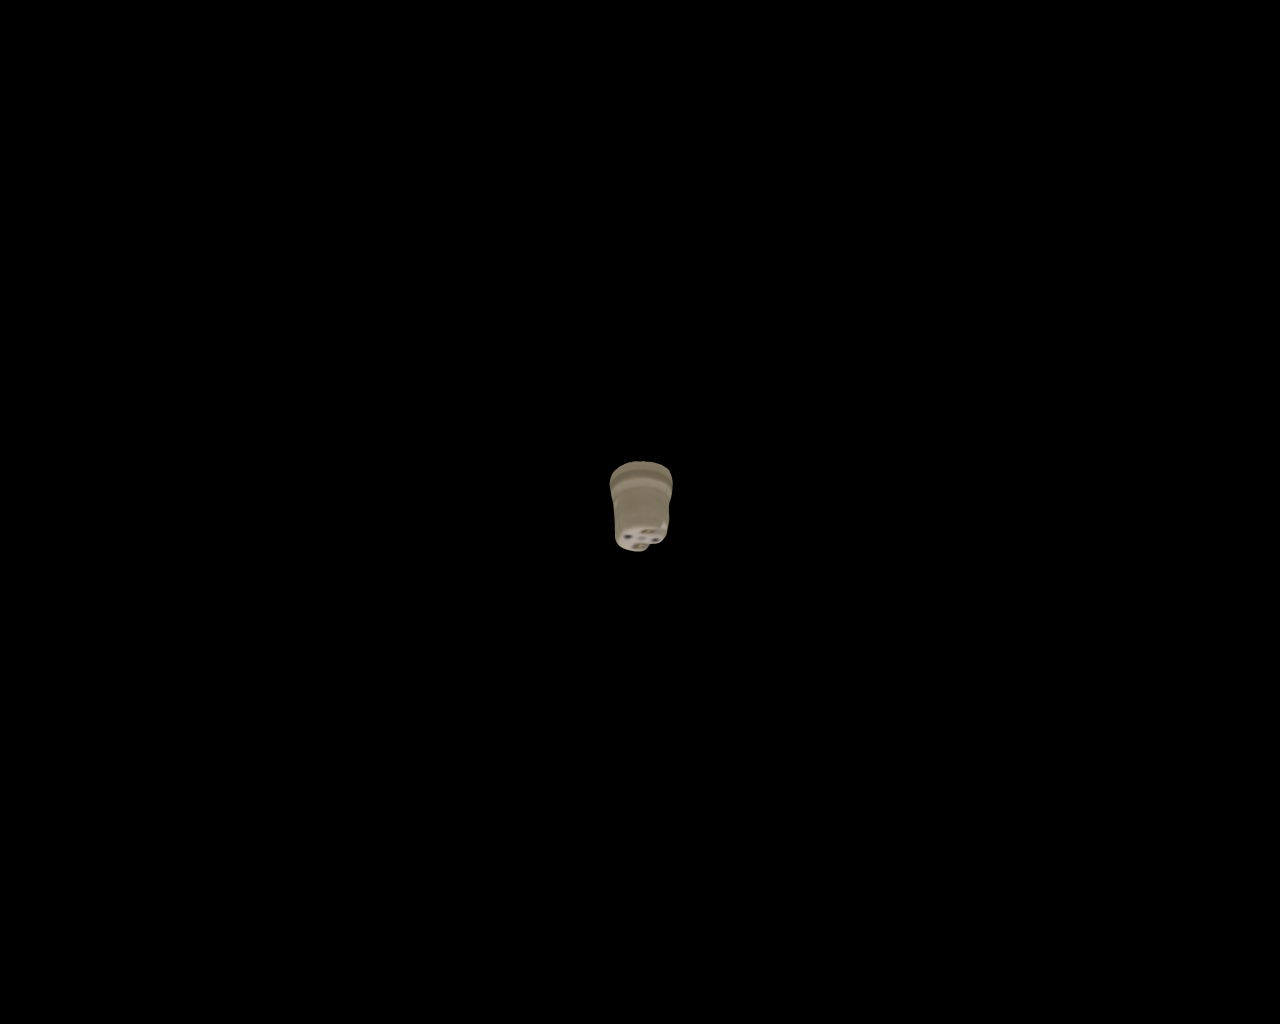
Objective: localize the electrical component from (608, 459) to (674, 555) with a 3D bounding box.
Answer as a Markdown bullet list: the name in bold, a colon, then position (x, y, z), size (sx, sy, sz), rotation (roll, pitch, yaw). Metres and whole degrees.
- **electrical component**: position (0.001, -0.003, 0.650), size (0.040, 0.046, 0.040), rotation (0, -33, 0)
